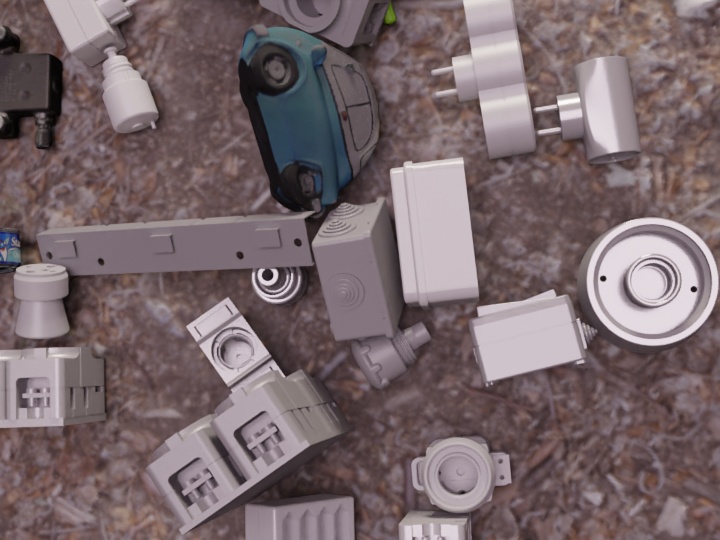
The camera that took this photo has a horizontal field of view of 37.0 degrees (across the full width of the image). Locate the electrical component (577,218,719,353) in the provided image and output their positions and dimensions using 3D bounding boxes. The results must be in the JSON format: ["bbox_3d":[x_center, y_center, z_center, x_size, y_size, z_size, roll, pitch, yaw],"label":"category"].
[{"bbox_3d":[0.225,0.010,0.835,0.108,0.060,0.108,-1,85,9],"label":"electrical component"}]

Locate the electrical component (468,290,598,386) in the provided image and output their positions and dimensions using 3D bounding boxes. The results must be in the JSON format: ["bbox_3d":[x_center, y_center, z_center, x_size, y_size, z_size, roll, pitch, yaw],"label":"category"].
[{"bbox_3d":[0.137,0.050,0.845,0.096,0.062,0.061,-15,83,7],"label":"electrical component"}]

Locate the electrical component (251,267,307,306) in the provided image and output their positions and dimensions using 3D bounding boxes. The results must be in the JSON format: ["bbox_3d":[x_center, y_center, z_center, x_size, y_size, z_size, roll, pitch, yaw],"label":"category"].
[{"bbox_3d":[-0.068,0.007,0.880,0.043,0.062,0.043,-1,85,9],"label":"electrical component"}]

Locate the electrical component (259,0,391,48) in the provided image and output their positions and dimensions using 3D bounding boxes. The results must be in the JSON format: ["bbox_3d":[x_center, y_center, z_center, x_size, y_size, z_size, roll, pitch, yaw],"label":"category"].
[{"bbox_3d":[-0.061,-0.269,0.880,0.186,0.060,0.105,29,113,14],"label":"electrical component"}]

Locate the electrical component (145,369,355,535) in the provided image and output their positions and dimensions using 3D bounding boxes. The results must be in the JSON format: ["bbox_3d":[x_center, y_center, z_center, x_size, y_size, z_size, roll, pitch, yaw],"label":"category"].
[{"bbox_3d":[-0.078,0.129,0.808,0.105,0.186,0.060,-36,81,4],"label":"electrical component"}]

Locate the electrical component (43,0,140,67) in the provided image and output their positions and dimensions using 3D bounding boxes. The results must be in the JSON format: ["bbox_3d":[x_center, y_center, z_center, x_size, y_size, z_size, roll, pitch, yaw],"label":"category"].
[{"bbox_3d":[-0.224,-0.227,0.932,0.077,0.047,0.065,-28,81,5],"label":"electrical component"}]

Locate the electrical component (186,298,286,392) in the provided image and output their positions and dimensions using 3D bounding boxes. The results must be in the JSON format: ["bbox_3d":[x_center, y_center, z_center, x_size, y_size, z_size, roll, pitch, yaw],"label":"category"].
[{"bbox_3d":[-0.100,0.069,0.878,0.042,0.064,0.081,-35,80,-7],"label":"electrical component"}]

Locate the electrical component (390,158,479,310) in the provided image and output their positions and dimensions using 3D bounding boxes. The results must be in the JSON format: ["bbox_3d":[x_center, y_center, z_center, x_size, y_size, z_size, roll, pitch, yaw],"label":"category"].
[{"bbox_3d":[0.060,-0.027,0.855,0.057,0.078,0.113,-7,84,5],"label":"electrical component"}]

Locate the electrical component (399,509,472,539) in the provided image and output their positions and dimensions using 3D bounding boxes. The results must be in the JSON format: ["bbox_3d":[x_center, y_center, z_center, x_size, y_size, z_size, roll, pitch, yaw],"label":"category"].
[{"bbox_3d":[0.060,0.218,0.828,0.050,0.089,0.055,-3,85,9],"label":"electrical component"}]

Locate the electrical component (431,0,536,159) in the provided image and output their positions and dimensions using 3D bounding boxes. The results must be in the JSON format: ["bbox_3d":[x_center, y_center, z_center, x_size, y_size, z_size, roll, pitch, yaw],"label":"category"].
[{"bbox_3d":[0.096,-0.158,0.874,0.074,0.052,0.138,-9,84,8],"label":"electrical component"}]

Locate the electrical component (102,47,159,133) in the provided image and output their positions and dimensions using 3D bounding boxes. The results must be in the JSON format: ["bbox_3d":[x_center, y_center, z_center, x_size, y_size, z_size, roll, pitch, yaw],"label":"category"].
[{"bbox_3d":[-0.202,-0.154,0.926,0.040,0.040,0.078,-22,82,6],"label":"electrical component"}]

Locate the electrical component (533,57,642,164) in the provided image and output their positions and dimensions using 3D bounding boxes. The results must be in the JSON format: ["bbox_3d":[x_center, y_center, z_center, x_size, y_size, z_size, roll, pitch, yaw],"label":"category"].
[{"bbox_3d":[0.180,-0.124,0.862,0.079,0.044,0.077,-8,84,8],"label":"electrical component"}]

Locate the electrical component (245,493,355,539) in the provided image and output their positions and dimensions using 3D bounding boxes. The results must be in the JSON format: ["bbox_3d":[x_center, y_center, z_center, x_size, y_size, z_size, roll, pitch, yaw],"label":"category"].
[{"bbox_3d":[-0.059,0.206,0.861,0.076,0.083,0.047,-7,82,47],"label":"electrical component"}]

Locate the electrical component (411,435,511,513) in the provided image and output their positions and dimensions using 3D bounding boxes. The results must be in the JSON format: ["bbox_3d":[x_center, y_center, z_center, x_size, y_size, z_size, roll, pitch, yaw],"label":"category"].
[{"bbox_3d":[0.079,0.160,0.847,0.078,0.057,0.058,-5,84,8],"label":"electrical component"}]

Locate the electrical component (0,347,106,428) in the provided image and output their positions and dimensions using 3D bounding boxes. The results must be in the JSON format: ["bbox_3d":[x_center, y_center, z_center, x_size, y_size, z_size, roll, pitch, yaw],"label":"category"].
[{"bbox_3d":[-0.299,0.098,0.894,0.150,0.089,0.061,-3,85,9],"label":"electrical component"}]

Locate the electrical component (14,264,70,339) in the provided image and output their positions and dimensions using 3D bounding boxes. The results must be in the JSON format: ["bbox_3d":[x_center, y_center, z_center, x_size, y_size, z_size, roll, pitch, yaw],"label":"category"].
[{"bbox_3d":[-0.270,0.026,0.912,0.045,0.045,0.055,4,103,9],"label":"electrical component"}]

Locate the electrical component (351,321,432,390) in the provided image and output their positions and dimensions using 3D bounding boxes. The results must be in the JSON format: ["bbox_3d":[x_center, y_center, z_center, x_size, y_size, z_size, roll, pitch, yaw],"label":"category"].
[{"bbox_3d":[0.027,0.064,0.870,0.062,0.048,0.048,-30,81,-1],"label":"electrical component"}]

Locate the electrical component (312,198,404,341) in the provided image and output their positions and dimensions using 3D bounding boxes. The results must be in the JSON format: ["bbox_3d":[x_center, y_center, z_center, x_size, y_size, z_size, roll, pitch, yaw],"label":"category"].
[{"bbox_3d":[0.000,0.000,0.845,0.048,0.099,0.099,-9,110,12],"label":"electrical component"}]
